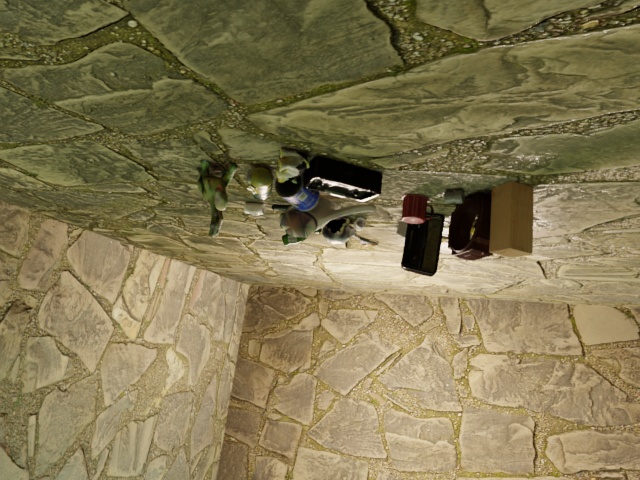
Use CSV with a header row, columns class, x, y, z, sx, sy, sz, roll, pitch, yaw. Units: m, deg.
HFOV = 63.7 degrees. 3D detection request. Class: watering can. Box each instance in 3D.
class,x,y,z,sx,sy,sz,roll,pitch,yaw
watering can,0.006,-0.092,1.828,0.347,0.102,0.228,4,-152,34

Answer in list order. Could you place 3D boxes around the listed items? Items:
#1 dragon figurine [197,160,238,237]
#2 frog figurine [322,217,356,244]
class,x,y,z,sx,sy,sz,roll,pitch,yaw
dragon figurine,-0.366,-0.129,1.742,0.122,0.246,0.405,8,164,-18
frog figurine,0.084,-0.025,2.173,0.137,0.125,0.156,-15,149,9
